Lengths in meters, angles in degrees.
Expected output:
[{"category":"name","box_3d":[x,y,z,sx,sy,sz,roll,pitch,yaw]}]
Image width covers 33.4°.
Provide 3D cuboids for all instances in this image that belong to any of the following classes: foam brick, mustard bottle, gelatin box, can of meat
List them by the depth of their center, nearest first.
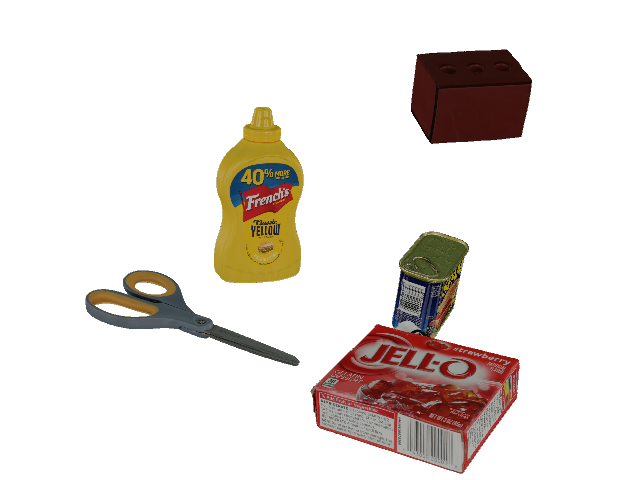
[{"category":"gelatin box","box_3d":[0.051,0.081,0.570,0.089,0.030,0.073,13,31,29]},{"category":"foam brick","box_3d":[0.115,-0.111,0.822,0.078,0.051,0.053,-5,38,-13]},{"category":"mustard bottle","box_3d":[-0.066,-0.051,1.174,0.096,0.192,0.058,-4,19,-20]},{"category":"can of meat","box_3d":[0.120,0.051,1.186,0.057,0.084,0.102,19,32,18]}]

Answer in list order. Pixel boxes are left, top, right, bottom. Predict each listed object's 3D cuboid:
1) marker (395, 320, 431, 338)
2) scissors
[{"category":"marker","box_3d":[0.094,0.094,0.782,0.020,0.020,0.121,0,23,-32]},{"category":"scissors","box_3d":[-0.109,0.066,0.958,0.202,0.016,0.096,11,28,6]}]
